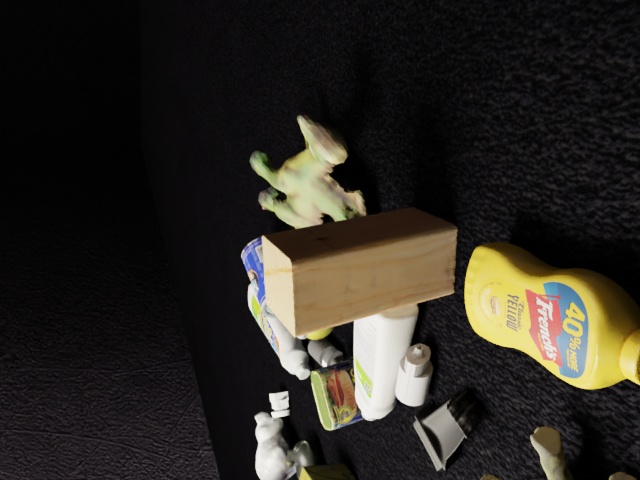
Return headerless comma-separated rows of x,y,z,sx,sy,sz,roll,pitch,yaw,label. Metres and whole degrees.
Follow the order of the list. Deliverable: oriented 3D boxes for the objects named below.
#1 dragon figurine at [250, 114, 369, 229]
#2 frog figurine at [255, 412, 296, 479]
0.002,-0.041,0.819,0.123,0.400,0.247,-27,48,-16,dragon figurine
-0.123,0.509,1.265,0.123,0.160,0.136,-38,-8,-9,frog figurine
